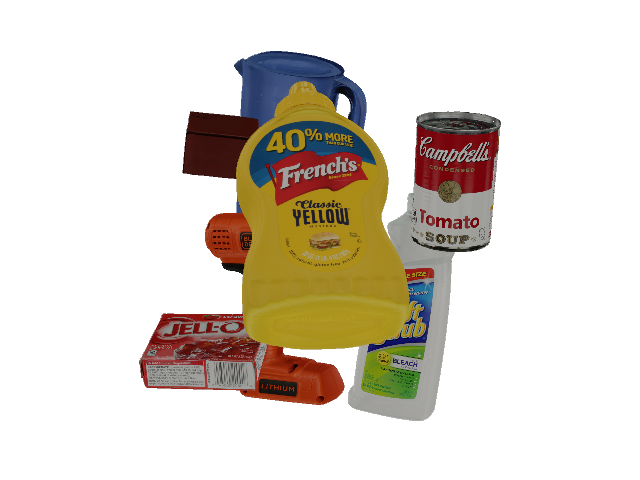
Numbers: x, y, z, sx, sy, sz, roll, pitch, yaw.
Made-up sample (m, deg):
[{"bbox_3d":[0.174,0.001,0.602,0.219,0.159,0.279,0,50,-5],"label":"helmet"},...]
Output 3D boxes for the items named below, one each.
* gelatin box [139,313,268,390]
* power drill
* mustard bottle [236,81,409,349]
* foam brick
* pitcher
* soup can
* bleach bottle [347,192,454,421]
[{"bbox_3d":[-0.088,0.085,0.828,0.089,0.030,0.073,1,24,7],"label":"gelatin box"},{"bbox_3d":[-0.022,0.062,1.037,0.185,0.188,0.057,2,11,29],"label":"power drill"},{"bbox_3d":[-0.004,-0.026,0.666,0.096,0.191,0.058,-2,-38,-5],"label":"mustard bottle"},{"bbox_3d":[-0.107,-0.102,1.151,0.078,0.051,0.053,6,31,-5],"label":"foam brick"},{"bbox_3d":[-0.039,-0.120,1.412,0.144,0.243,0.149,-3,24,-23],"label":"pitcher"},{"bbox_3d":[0.109,-0.049,0.873,0.068,0.102,0.068,1,19,-1],"label":"soup can"},{"bbox_3d":[0.093,0.070,1.194,0.103,0.251,0.068,9,14,18],"label":"bleach bottle"}]
